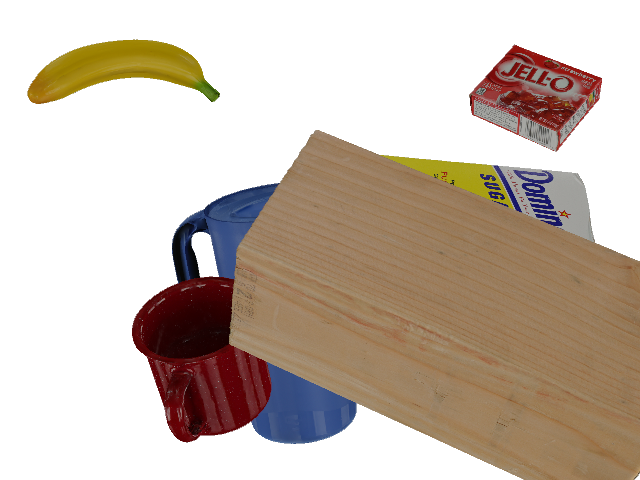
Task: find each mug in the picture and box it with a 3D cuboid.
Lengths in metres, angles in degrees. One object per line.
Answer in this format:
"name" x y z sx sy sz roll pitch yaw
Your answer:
"mug" -0.083 0.093 0.764 0.093 0.081 0.117 -1 37 13

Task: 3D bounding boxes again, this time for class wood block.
"wood block" 0.067 0.039 0.530 0.206 0.090 0.090 23 -37 10

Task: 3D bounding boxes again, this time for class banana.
"banana" -0.195 -0.167 1.047 0.197 0.070 0.037 -7 -39 -31

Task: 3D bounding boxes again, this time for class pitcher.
"pitcher" -0.041 0.071 1.047 0.144 0.243 0.149 -19 21 -33

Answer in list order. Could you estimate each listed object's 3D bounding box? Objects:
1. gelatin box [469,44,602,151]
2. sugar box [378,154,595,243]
"gelatin box" 0.185 -0.125 0.922 0.089 0.073 0.030 29 -28 27
"sugar box" 0.093 -0.016 0.731 0.176 0.048 0.093 3 36 4
